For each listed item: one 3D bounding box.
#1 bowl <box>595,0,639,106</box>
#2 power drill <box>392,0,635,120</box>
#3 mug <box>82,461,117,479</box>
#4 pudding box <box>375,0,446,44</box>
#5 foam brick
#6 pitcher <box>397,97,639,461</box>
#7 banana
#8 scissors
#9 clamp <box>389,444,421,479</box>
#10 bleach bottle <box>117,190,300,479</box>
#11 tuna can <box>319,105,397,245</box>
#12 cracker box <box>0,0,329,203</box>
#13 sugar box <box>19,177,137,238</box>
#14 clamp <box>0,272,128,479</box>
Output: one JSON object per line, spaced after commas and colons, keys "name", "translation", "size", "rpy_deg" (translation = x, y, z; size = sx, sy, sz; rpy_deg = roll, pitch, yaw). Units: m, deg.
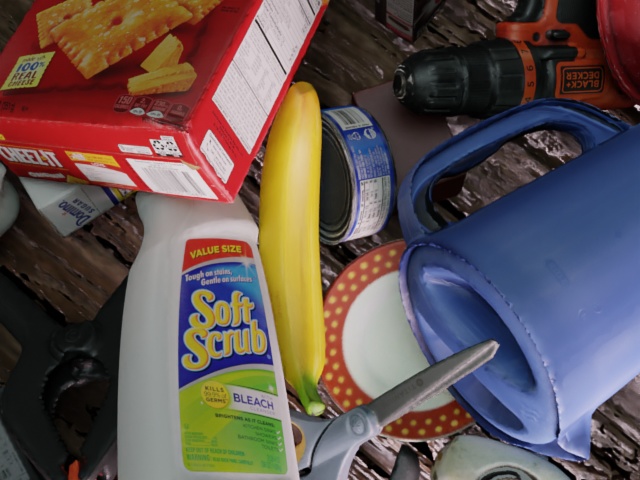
{"name": "bowl", "translation": [0.236, -0.160, 0.658], "size": [0.055, 0.161, 0.162], "rpy_deg": [11, 74, 44]}
{"name": "power drill", "translation": [0.130, -0.168, 0.661], "size": [0.184, 0.057, 0.188], "rpy_deg": [-6, 106, -25]}
{"name": "mug", "translation": [-0.125, 0.190, 0.636], "size": [0.081, 0.093, 0.117], "rpy_deg": [33, 115, 15]}
{"name": "pudding box", "translation": [0.081, -0.199, 0.711], "size": [0.039, 0.090, 0.113], "rpy_deg": [37, 82, 12]}
{"name": "foam brick", "translation": [0.057, -0.062, 0.699], "size": [0.053, 0.051, 0.078], "rpy_deg": [-18, 77, -3]}
{"name": "pitcher", "translation": [0.169, -0.004, 0.620], "size": [0.242, 0.149, 0.145], "rpy_deg": [-31, 39, -20]}
{"name": "banana", "translation": [-0.013, 0.005, 0.657], "size": [0.037, 0.070, 0.198], "rpy_deg": [-4, 91, -28]}
{"name": "scissors", "translation": [0.024, 0.122, 0.592], "size": [0.202, 0.016, 0.096], "rpy_deg": [-19, 83, 36]}
{"name": "clamp", "translation": [0.025, 0.208, 0.641], "size": [0.120, 0.039, 0.171], "rpy_deg": [-23, 75, 7]}
{"name": "bleach bottle", "translation": [-0.074, 0.049, 0.611], "size": [0.102, 0.068, 0.251], "rpy_deg": [14, 52, -35]}
{"name": "tuna can", "translation": [0.013, -0.042, 0.677], "size": [0.033, 0.086, 0.086], "rpy_deg": [-13, 75, -26]}
{"name": "cracker box", "translation": [-0.092, -0.133, 0.648], "size": [0.164, 0.072, 0.213], "rpy_deg": [8, 61, 28]}
{"name": "sugar box", "translation": [-0.121, -0.087, 0.708], "size": [0.176, 0.048, 0.093], "rpy_deg": [-35, 58, -3]}
{"name": "clamp", "translation": [-0.155, 0.066, 0.652], "size": [0.164, 0.036, 0.210], "rpy_deg": [-6, 49, 6]}
